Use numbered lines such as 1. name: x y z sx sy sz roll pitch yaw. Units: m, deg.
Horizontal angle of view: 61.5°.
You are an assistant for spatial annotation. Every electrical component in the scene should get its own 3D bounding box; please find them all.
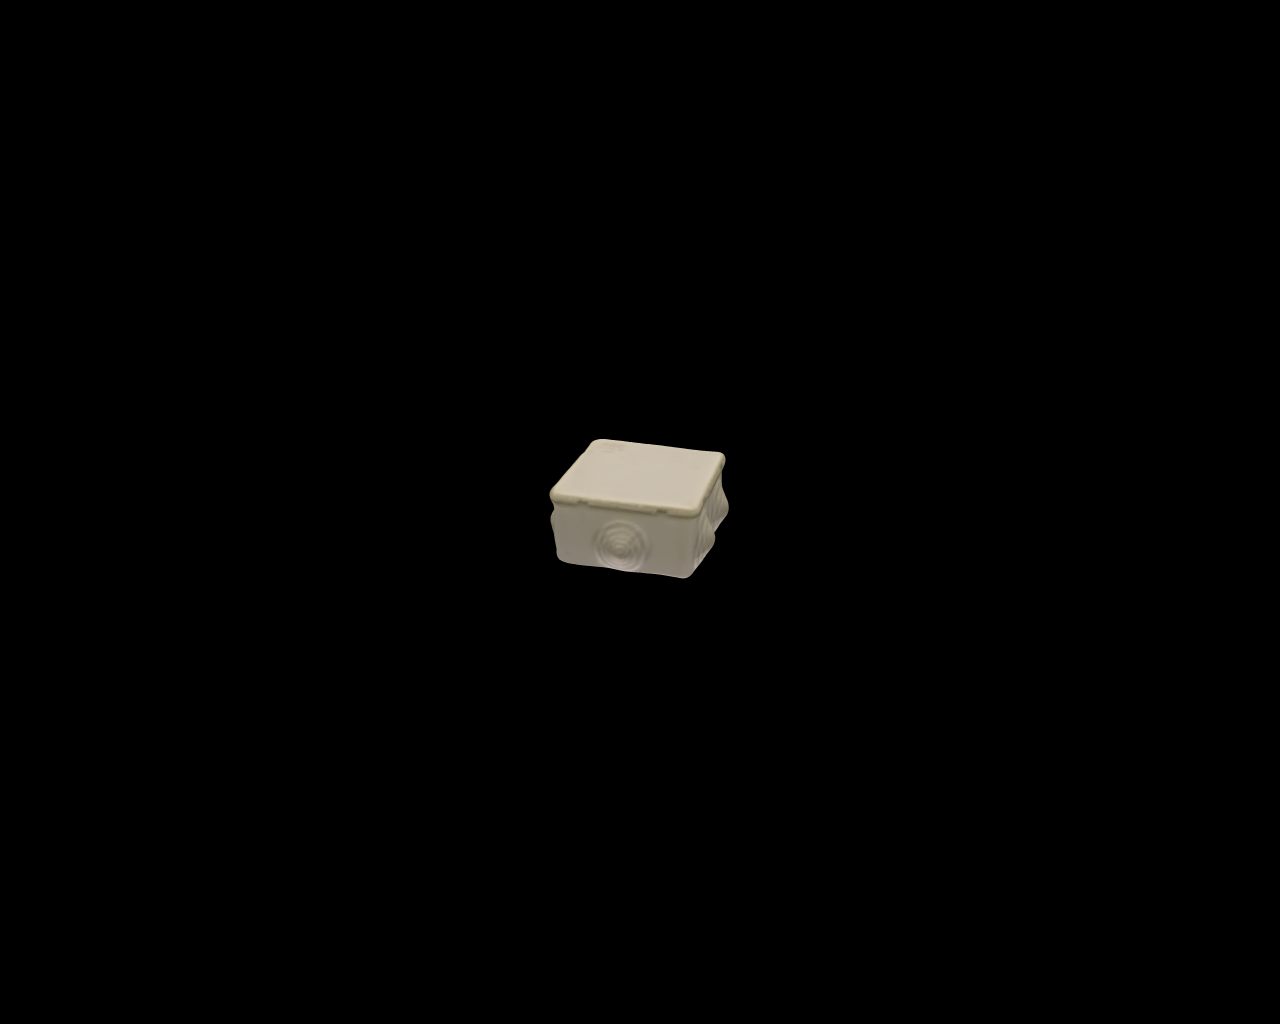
1. electrical component: 0.001 -0.003 0.650 0.100 0.048 0.100 7 27 14
